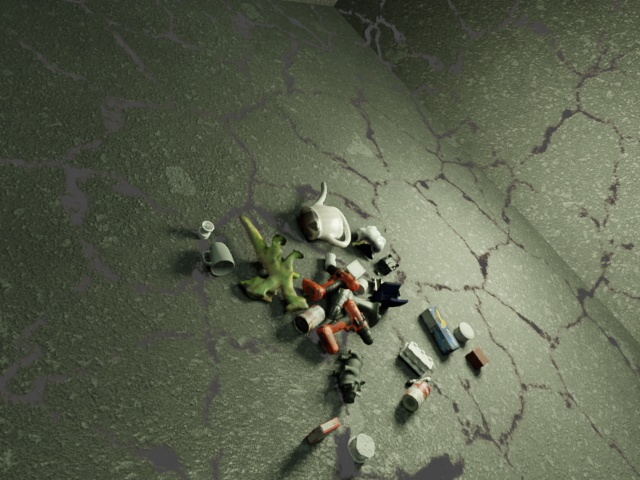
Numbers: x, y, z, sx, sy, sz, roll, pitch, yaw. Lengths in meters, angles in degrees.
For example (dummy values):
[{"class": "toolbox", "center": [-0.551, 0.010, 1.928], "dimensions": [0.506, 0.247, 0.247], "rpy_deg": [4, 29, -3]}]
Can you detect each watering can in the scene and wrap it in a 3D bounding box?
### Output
[{"class": "watering can", "center": [0.007, -0.112, 2.221], "dimensions": [0.225, 0.102, 0.354], "rpy_deg": [-1, 55, -39]}]

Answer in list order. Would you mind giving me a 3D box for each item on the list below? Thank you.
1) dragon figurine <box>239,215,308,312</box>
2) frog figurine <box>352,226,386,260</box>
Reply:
[{"class": "dragon figurine", "center": [-0.195, 0.106, 1.864], "dimensions": [0.410, 0.120, 0.248], "rpy_deg": [39, 46, 0]}, {"class": "frog figurine", "center": [0.231, -0.013, 2.305], "dimensions": [0.138, 0.120, 0.163], "rpy_deg": [25, 49, 10]}]
